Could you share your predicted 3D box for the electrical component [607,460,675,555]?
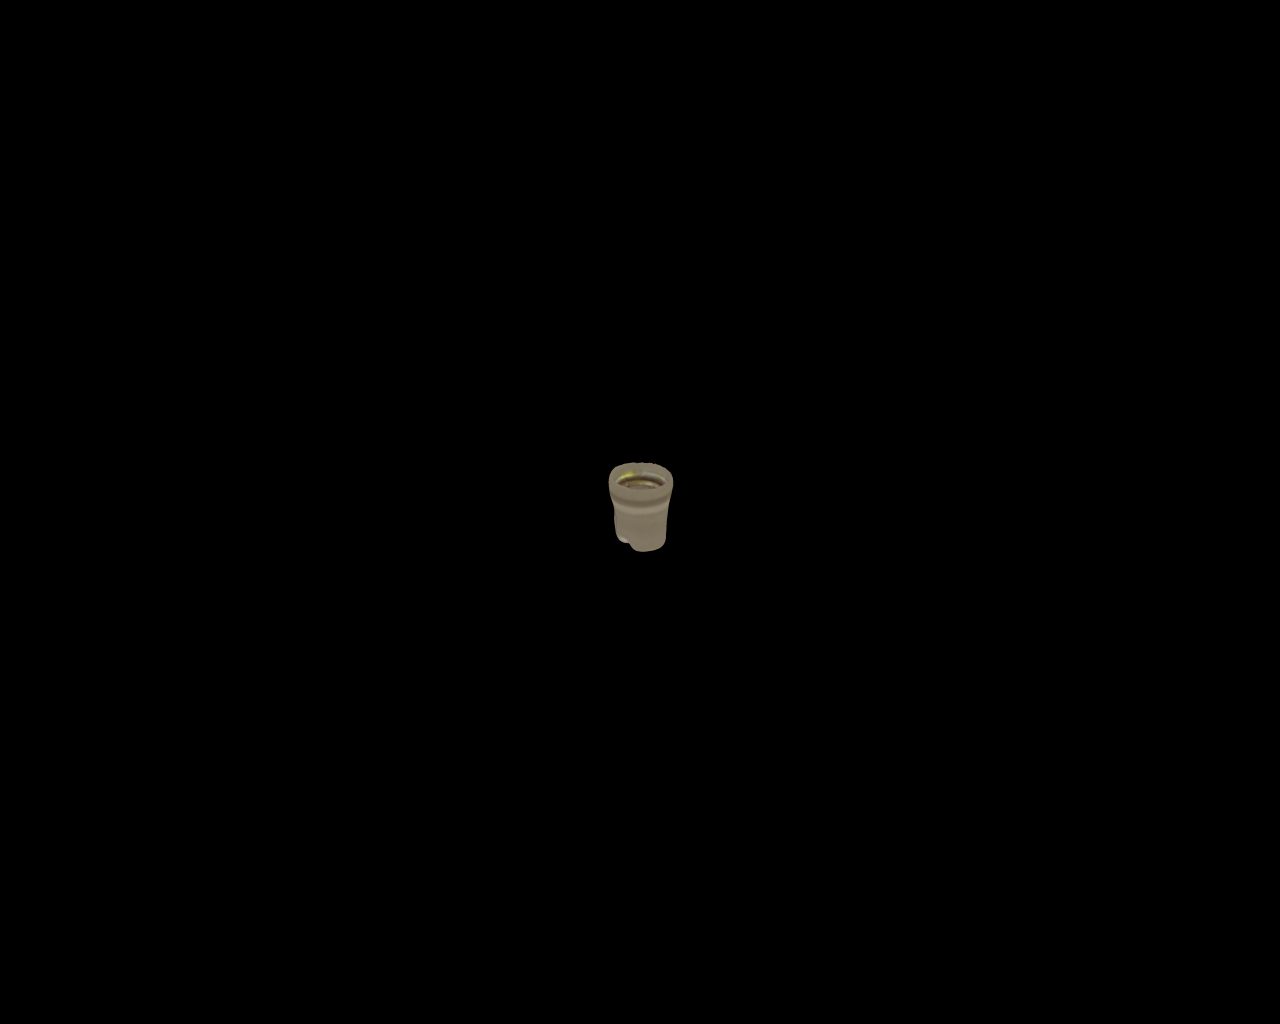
[{"bbox_3d":[0.001,-0.003,0.650,0.040,0.046,0.040,0,28,0],"label":"electrical component"}]
